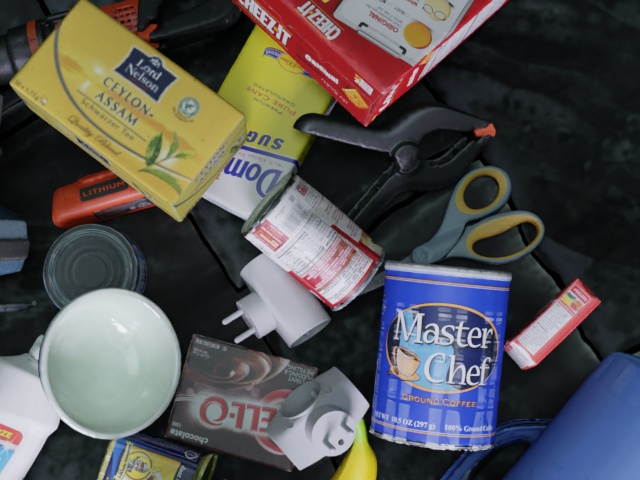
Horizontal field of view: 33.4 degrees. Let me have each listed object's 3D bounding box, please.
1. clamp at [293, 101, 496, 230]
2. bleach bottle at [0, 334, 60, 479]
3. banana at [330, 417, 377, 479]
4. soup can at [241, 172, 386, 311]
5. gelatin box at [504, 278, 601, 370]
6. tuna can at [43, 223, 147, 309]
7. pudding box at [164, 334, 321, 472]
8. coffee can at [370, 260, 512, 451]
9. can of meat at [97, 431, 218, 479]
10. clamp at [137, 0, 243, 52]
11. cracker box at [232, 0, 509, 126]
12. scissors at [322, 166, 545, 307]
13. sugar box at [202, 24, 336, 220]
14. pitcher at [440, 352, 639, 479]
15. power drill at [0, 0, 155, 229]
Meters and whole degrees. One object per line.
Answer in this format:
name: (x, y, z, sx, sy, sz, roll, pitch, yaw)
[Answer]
clamp: (0.062, -0.079, 0.913, 0.171, 0.039, 0.120, -28, 116, -4)
bleach bottle: (-0.302, 0.187, 0.899, 0.102, 0.068, 0.251, 33, 83, 3)
banana: (-0.019, 0.233, 0.888, 0.198, 0.037, 0.069, -42, 91, -1)
soup can: (-0.006, 0.001, 0.879, 0.102, 0.068, 0.068, 40, 86, -11)
gelatin box: (0.188, 0.070, 0.876, 0.073, 0.089, 0.030, -43, 80, -3)
tuna can: (-0.196, 0.029, 0.928, 0.086, 0.034, 0.086, 0, 82, 3)
pudding box: (-0.065, 0.137, 0.904, 0.113, 0.039, 0.090, 15, 84, 5)
coffee can: (0.097, 0.090, 0.863, 0.103, 0.103, 0.140, 6, 89, 3)
can of meat: (-0.142, 0.214, 0.889, 0.084, 0.057, 0.102, 18, 84, 6)
clamp: (-0.099, -0.248, 0.940, 0.164, 0.036, 0.209, 40, 69, 10)
cracker box: (0.058, -0.223, 0.903, 0.164, 0.072, 0.213, 44, 68, 8)
scissors: (0.093, -0.006, 0.928, 0.202, 0.016, 0.096, -11, 80, 1)
sugar box: (-0.047, -0.108, 0.934, 0.093, 0.048, 0.176, 28, 83, 5)
pitcher: (0.197, 0.207, 0.846, 0.149, 0.145, 0.242, 40, 82, -5)
power drill: (-0.217, -0.109, 0.936, 0.184, 0.057, 0.188, -15, 82, 0)
